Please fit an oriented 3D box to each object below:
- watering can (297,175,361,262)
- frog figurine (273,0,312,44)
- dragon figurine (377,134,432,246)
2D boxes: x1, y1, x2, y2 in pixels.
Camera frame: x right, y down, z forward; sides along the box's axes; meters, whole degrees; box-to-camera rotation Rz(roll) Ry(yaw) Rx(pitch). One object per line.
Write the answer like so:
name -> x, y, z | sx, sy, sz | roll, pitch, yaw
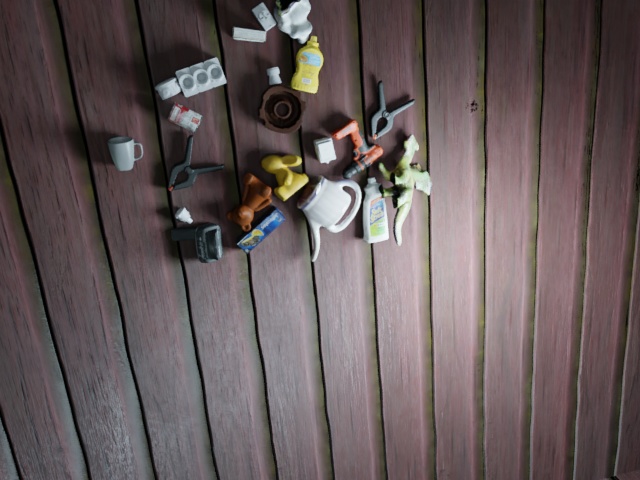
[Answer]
watering can -> 0.006, -0.099, 1.960 | 0.223, 0.346, 0.105 | 35, 5, -18
frog figurine -> -0.083, -0.767, 1.778 | 0.124, 0.138, 0.157 | 28, -12, 30
dragon figurine -> 0.350, -0.199, 1.987 | 0.244, 0.408, 0.122 | -13, 9, -30
